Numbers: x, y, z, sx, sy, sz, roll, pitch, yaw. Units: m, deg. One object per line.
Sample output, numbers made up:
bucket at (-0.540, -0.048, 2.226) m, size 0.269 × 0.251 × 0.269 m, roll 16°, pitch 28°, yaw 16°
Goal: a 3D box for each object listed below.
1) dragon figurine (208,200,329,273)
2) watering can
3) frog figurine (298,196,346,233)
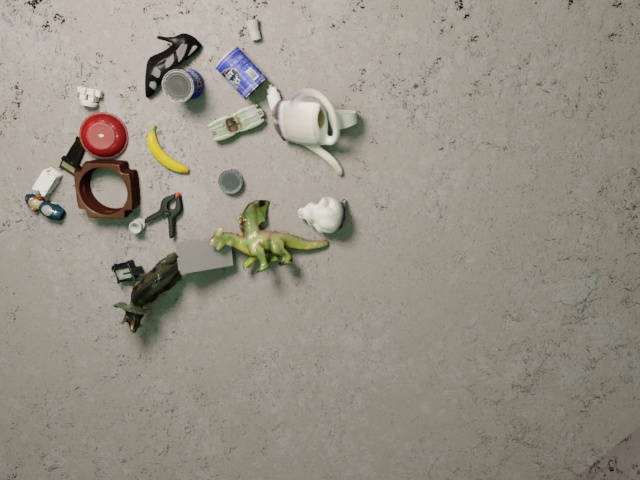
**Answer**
dragon figurine at (-0.191, -0.026, 1.842) m, size 0.412 × 0.122 × 0.241 m, roll -19°, pitch 99°, yaw -12°
watering can at (-0.036, -0.354, 1.716) m, size 0.225 × 0.106 × 0.339 m, roll 11°, pitch 141°, yaw 22°
frog figurine at (0.005, -0.091, 1.805) m, size 0.159 × 0.126 × 0.134 m, roll 7°, pitch 128°, yaw -12°
